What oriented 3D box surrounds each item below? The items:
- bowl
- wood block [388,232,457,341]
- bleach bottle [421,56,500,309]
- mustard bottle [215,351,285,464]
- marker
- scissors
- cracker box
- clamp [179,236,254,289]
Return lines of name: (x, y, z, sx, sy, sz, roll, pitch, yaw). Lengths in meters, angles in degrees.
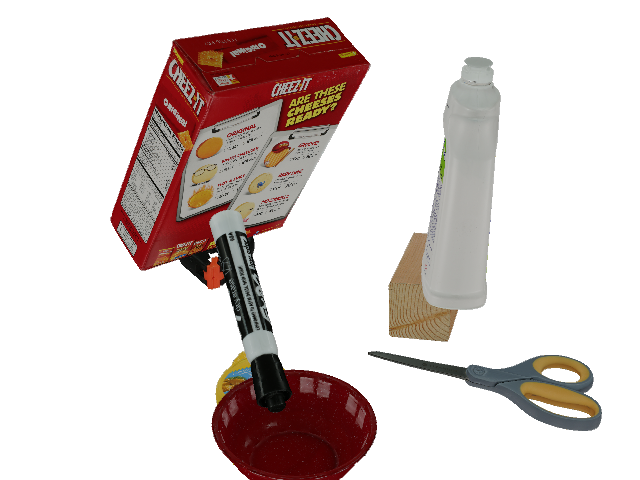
bowl: (-0.026, 0.198, 1.054, 0.162, 0.055, 0.162, 1, 31, -1)
wood block: (0.168, 0.067, 1.630, 0.091, 0.090, 0.206, 4, 22, 14)
bleach bottle: (0.147, -0.060, 1.089, 0.068, 0.251, 0.102, 3, 29, -1)
mustard bottle: (-0.074, 0.190, 1.260, 0.096, 0.058, 0.192, -8, 29, -11)
marker: (-0.038, 0.037, 0.574, 0.020, 0.121, 0.020, -13, -32, -8)
scissors: (0.151, 0.111, 0.933, 0.202, 0.016, 0.096, 20, 34, 21)
cracker box: (-0.074, -0.082, 0.909, 0.163, 0.072, 0.214, -18, -29, -38)
clamp: (-0.099, -0.011, 1.105, 0.120, 0.039, 0.171, -11, 37, -7)
